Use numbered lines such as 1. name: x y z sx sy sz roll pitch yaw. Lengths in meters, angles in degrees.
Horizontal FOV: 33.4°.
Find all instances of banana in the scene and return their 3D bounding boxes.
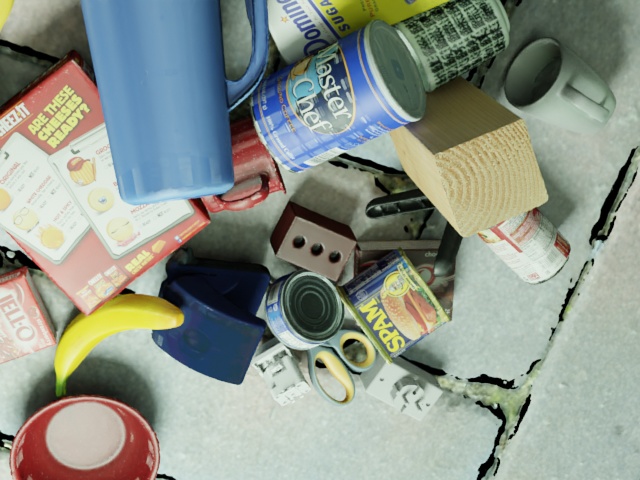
1. banana: -0.220 0.096 1.118 0.198 0.037 0.069 -32 83 31

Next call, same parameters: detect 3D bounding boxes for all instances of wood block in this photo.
1. wood block: 0.137 -0.091 1.059 0.091 0.206 0.090 -24 113 -2

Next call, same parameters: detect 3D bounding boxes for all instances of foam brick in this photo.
1. foam brick: -0.008 0.001 1.149 0.078 0.051 0.053 22 105 -19

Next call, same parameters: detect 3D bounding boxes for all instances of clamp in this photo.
1. clamp: 0.148 -0.035 1.137 0.171 0.120 0.039 -31 153 -9

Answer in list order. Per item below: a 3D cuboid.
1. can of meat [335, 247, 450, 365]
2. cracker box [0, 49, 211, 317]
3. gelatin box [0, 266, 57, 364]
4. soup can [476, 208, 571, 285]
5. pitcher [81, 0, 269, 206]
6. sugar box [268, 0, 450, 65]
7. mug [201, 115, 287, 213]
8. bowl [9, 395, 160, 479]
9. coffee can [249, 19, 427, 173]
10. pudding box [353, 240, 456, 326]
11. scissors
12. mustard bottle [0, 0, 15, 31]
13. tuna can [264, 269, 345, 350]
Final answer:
1. can of meat: 0.079 0.070 1.149 0.084 0.057 0.102 -35 112 3
2. cracker box: -0.239 -0.056 1.070 0.164 0.072 0.213 -37 112 3
3. gelatin box: -0.328 0.081 1.126 0.073 0.030 0.089 -20 113 -4
4. soup can: 0.222 -0.006 1.185 0.068 0.068 0.102 -45 113 7
5. pitcher: -0.136 -0.159 0.981 0.144 0.149 0.243 -13 97 -48
6. sugar box: 0.030 -0.244 1.042 0.176 0.048 0.093 -24 132 5
7. mug: -0.085 -0.069 1.076 0.081 0.117 0.093 -20 134 1
8. bowl: -0.260 0.231 1.183 0.162 0.055 0.162 -4 111 -10
9. coffee can: 0.017 -0.137 1.036 0.140 0.102 0.102 -23 117 28
10. pudding box: 0.093 0.047 1.194 0.113 0.039 0.090 -3 111 -10
11. scissors: -0.004 0.091 1.200 0.096 0.016 0.202 -31 99 -27
12. mustard bottle: -0.350 -0.172 1.009 0.096 0.058 0.192 12 108 -15
13. tuna can: -0.016 0.074 1.159 0.086 0.034 0.086 12 67 -31
